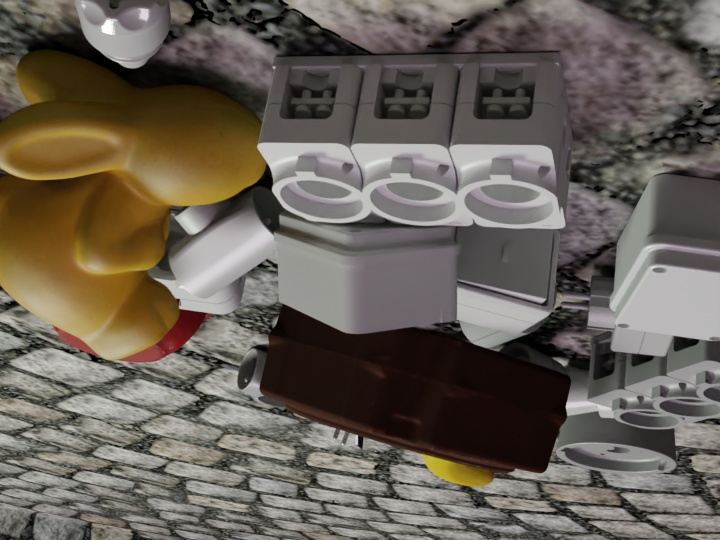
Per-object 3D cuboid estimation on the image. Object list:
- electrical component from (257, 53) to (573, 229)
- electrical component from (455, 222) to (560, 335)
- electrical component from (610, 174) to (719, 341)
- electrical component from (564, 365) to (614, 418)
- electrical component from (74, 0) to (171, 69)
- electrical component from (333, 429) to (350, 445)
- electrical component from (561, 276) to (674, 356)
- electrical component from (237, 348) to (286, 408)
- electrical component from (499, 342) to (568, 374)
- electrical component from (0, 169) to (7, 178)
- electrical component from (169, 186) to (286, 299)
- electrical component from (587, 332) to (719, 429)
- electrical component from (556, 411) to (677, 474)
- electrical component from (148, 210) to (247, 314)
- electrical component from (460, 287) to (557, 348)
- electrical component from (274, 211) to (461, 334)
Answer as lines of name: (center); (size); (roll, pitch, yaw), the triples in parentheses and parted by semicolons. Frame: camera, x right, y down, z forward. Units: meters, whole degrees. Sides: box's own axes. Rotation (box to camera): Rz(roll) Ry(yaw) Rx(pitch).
electrical component: (0.032, -0.063, 0.570); (0.150, 0.061, 0.089); (3, 157, 17)
electrical component: (0.076, -0.004, 0.696); (0.096, 0.061, 0.061); (15, 157, -13)
electrical component: (0.201, -0.004, 0.651); (0.078, 0.057, 0.113); (8, 158, 4)
electrical component: (0.205, 0.106, 0.934); (0.055, 0.045, 0.045); (0, 156, 23)
electrical component: (-0.112, -0.120, 0.515); (0.043, 0.043, 0.062); (10, 159, -2)
electrical component: (-0.007, 0.128, 1.031); (0.043, 0.079, 0.077); (12, 161, 30)
electrical component: (0.178, 0.024, 0.743); (0.077, 0.047, 0.065); (5, 158, 11)
electrical component: (-0.086, 0.113, 1.072); (0.077, 0.044, 0.079); (21, 156, -26)
electrical component: (0.142, 0.093, 0.919); (0.055, 0.055, 0.047); (-13, 145, 43)
electrical component: (-0.233, -0.060, 0.695); (0.057, 0.058, 0.078); (19, 156, -15)
electrical component: (-0.096, -0.031, 0.713); (0.077, 0.043, 0.079); (-33, 104, 24)
electrical component: (0.252, 0.075, 0.817); (0.089, 0.061, 0.150); (17, 157, -18)
electrical component: (0.239, 0.146, 0.998); (0.108, 0.060, 0.108); (8, 158, 3)
electrical component: (-0.134, -0.007, 0.787); (0.095, 0.053, 0.059); (8, 158, 5)
electrical component: (0.112, 0.027, 0.782); (0.043, 0.043, 0.081); (19, 156, -22)
electrical component: (0.002, -0.004, 0.655); (0.078, 0.057, 0.113); (-6, -168, -27)
